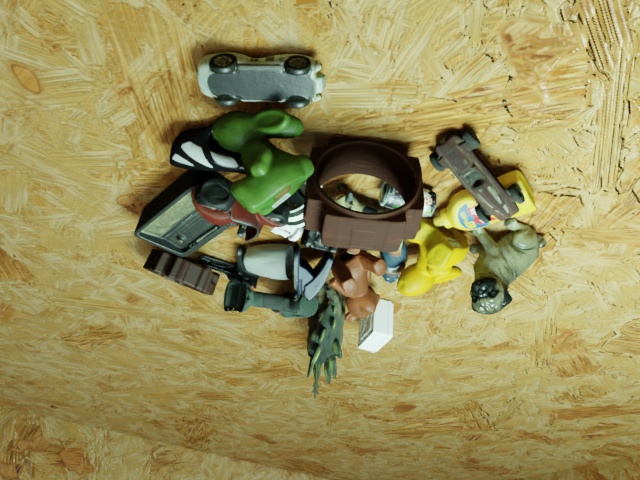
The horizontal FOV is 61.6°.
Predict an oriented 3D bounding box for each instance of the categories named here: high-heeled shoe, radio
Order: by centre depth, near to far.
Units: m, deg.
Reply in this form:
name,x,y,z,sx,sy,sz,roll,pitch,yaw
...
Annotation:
name,x,y,z,sx,sy,sz,roll,pitch,yaw
high-heeled shoe,-0.153,-0.116,0.987,0.145,0.086,0.248,-40,107,19
radio,-0.269,-0.054,1.117,0.131,0.073,0.230,32,136,-33

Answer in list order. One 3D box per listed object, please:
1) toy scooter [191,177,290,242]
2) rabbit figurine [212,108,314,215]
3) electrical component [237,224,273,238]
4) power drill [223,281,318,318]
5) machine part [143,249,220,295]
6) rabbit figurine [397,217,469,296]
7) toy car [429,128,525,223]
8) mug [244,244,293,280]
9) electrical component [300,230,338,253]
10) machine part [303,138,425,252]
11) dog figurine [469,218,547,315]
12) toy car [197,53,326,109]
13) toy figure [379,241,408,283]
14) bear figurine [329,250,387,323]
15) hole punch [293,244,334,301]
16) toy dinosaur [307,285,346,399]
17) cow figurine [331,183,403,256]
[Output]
name,x,y,z,sx,sy,sz,roll,pitch,yaw
toy scooter,-0.153,-0.048,1.011,0.184,0.075,0.135,15,155,-10
rabbit figurine,-0.101,-0.147,0.871,0.159,0.170,0.121,-39,175,14
electrical component,-0.146,-0.044,1.143,0.102,0.045,0.078,-26,136,34
power drill,-0.130,0.154,1.320,0.207,0.086,0.232,20,164,-34
machine part,-0.325,0.074,1.262,0.179,0.056,0.179,20,168,4
rabbit figurine,0.233,0.047,1.158,0.162,0.122,0.173,2,127,-51
toy car,0.282,-0.108,0.961,0.089,0.053,0.202,-34,107,32
mug,-0.118,0.052,1.250,0.107,0.081,0.109,6,149,11
electrical component,-0.002,-0.004,1.173,0.075,0.047,0.119,14,-177,-8
machine part,0.075,-0.084,0.933,0.201,0.201,0.087,6,140,-1
dog figurine,0.393,0.066,1.115,0.172,0.191,0.121,-12,141,19
toy car,-0.092,-0.253,0.846,0.202,0.056,0.073,2,137,1
toy figure,0.168,0.049,1.226,0.058,0.064,0.154,-31,152,-15
bear figurine,0.095,0.120,1.247,0.120,0.132,0.195,-28,121,-14
hole punch,-0.019,0.074,1.209,0.092,0.142,0.115,3,101,-5
toy dinosaur,0.010,0.270,1.427,0.105,0.198,0.470,7,142,2
cow figurine,0.085,-0.040,1.079,0.195,0.086,0.127,6,113,-21
